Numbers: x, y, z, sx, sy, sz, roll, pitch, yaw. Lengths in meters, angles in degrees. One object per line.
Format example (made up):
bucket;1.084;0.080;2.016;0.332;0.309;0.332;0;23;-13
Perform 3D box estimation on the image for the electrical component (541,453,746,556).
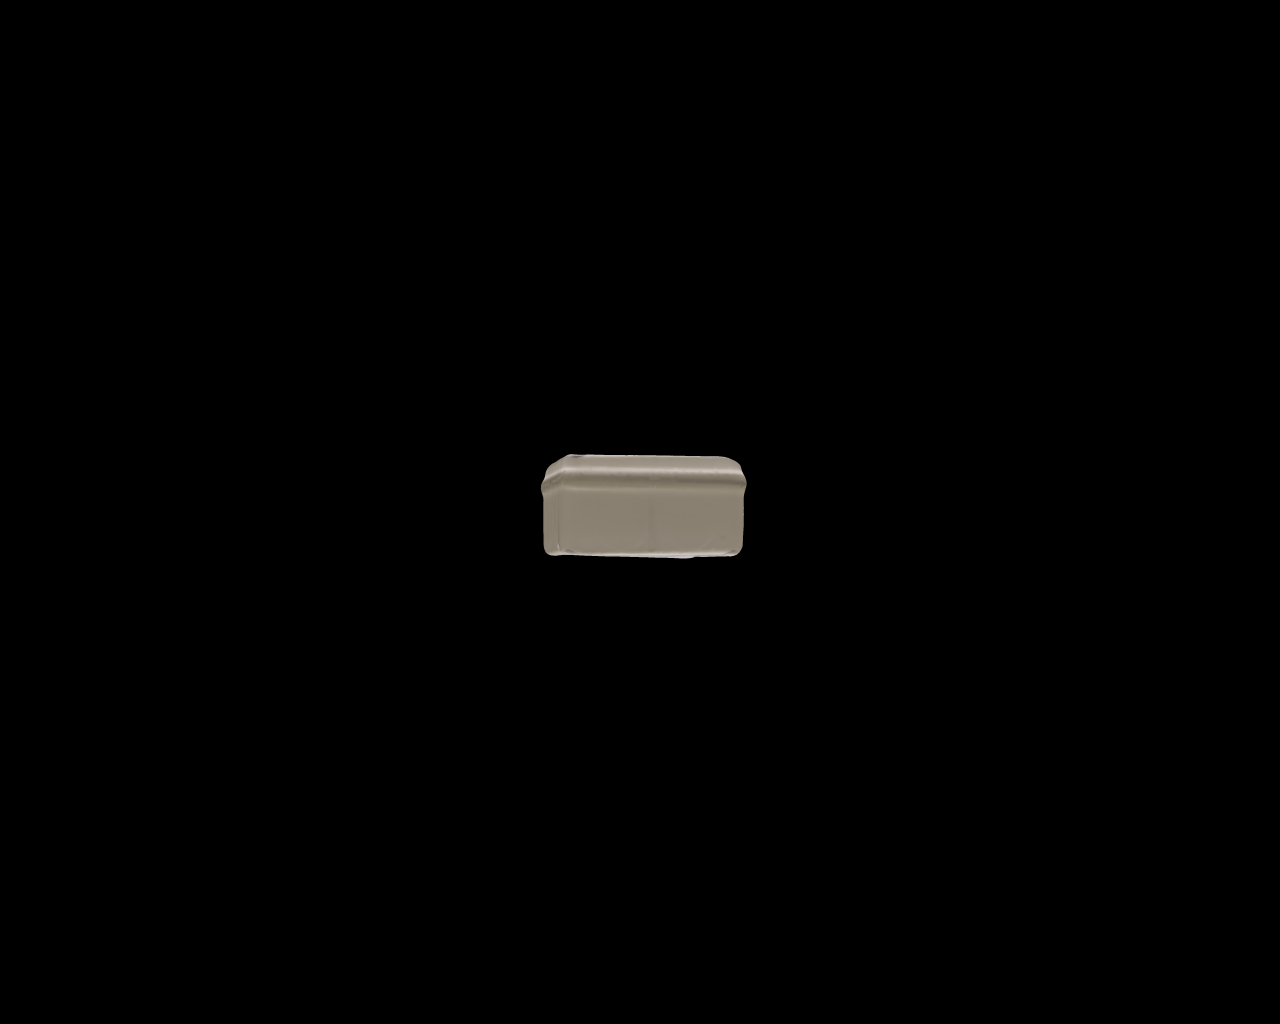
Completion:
electrical component;0.001;-0.003;0.650;0.113;0.057;0.078;1;-4;-15
